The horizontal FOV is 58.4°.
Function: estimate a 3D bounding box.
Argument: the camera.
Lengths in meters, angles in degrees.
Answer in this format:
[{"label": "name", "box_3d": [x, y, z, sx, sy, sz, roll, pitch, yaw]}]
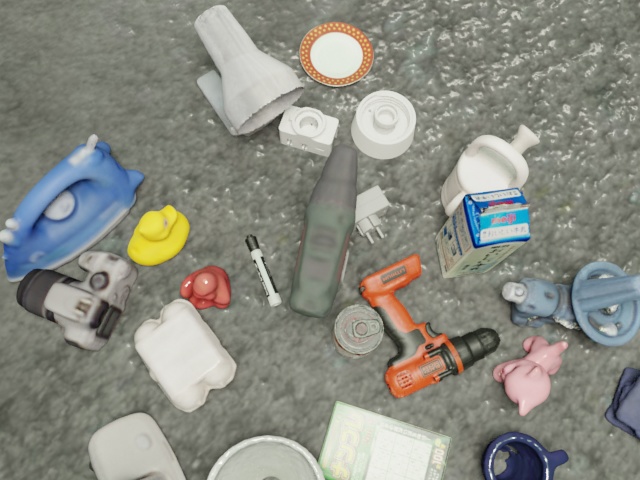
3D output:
[{"label": "camera", "box_3d": [-0.363, 0.075, 0.841, 0.136, 0.101, 0.143, 20, 74, 4]}]

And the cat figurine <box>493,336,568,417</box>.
[{"label": "cat figurine", "box_3d": [0.305, 0.190, 0.818, 0.128, 0.118, 0.067, -40, 78, -12]}]

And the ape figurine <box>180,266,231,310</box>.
[{"label": "ape figurine", "box_3d": [-0.168, 0.070, 0.852, 0.077, 0.092, 0.076, 33, 76, 8]}]

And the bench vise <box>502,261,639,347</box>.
[{"label": "bench vise", "box_3d": [0.372, 0.091, 0.795, 0.207, 0.220, 0.121, -10, 74, -4]}]

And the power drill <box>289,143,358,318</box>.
[{"label": "power drill", "box_3d": [0.007, 0.003, 0.816, 0.075, 0.208, 0.230, 11, 74, 2]}]

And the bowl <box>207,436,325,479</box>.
[{"label": "bowl", "box_3d": [-0.072, 0.353, 0.782, 0.167, 0.075, 0.167, 0, 74, -1]}]

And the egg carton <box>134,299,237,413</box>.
[{"label": "egg carton", "box_3d": [-0.198, 0.168, 0.835, 0.107, 0.069, 0.150, -38, 78, -11]}]

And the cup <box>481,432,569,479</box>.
[{"label": "cup", "box_3d": [0.273, 0.309, 0.794, 0.118, 0.095, 0.091, -13, 74, -5]}]

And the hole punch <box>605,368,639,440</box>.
[{"label": "hole punch", "box_3d": [0.488, 0.245, 0.821, 0.108, 0.091, 0.101, 29, 75, 7]}]

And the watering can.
[{"label": "watering can", "box_3d": [0.256, -0.104, 0.862, 0.101, 0.194, 0.173, 24, 75, 6]}]

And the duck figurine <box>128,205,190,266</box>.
[{"label": "duck figurine", "box_3d": [-0.253, -0.012, 0.877, 0.077, 0.086, 0.105, 44, 77, 11]}]

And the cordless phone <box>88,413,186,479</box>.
[{"label": "cordless phone", "box_3d": [-0.248, 0.302, 0.734, 0.094, 0.185, 0.147, -33, 77, -10]}]

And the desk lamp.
[{"label": "desk lamp", "box_3d": [-0.120, -0.243, 0.881, 0.118, 0.213, 0.203, -34, 77, -10]}]

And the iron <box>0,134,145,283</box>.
[{"label": "iron", "box_3d": [-0.394, -0.047, 0.854, 0.118, 0.141, 0.258, 38, 76, 9]}]
